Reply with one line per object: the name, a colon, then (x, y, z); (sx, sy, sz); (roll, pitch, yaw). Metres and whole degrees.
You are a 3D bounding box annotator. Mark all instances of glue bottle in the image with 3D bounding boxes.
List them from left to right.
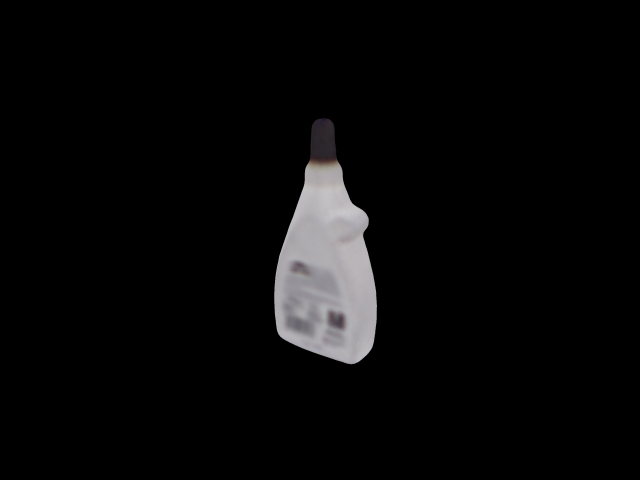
glue bottle: (0.004, 0.001, 0.400); (0.077, 0.173, 0.037); (15, 31, 28)
